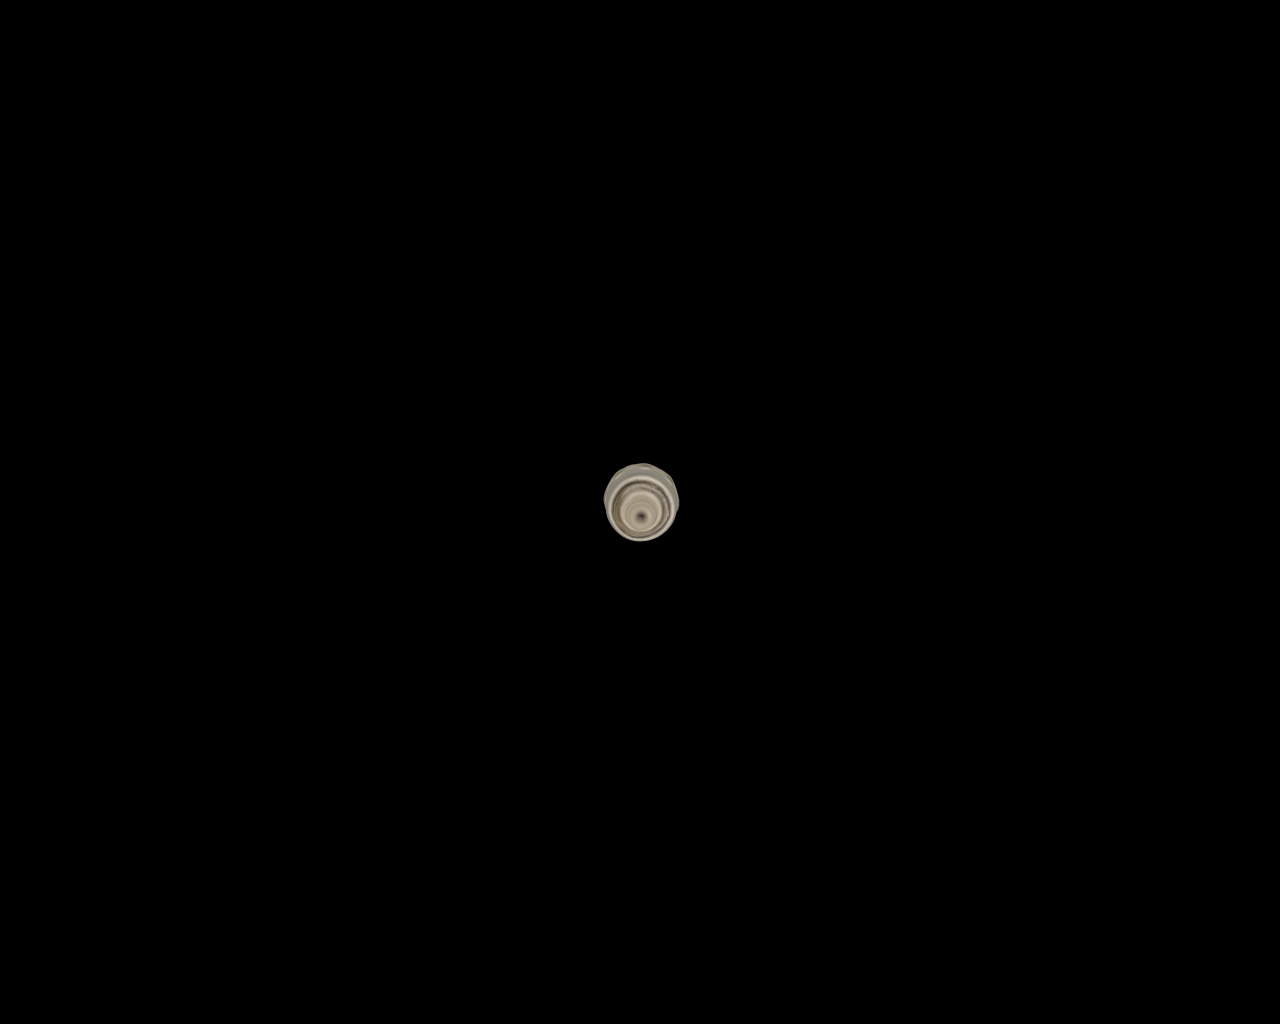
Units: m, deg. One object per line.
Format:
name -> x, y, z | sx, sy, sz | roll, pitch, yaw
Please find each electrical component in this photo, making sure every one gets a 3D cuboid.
electrical component -> 0.001, -0.003, 0.650 | 0.048, 0.048, 0.062 | 0, 12, 0
